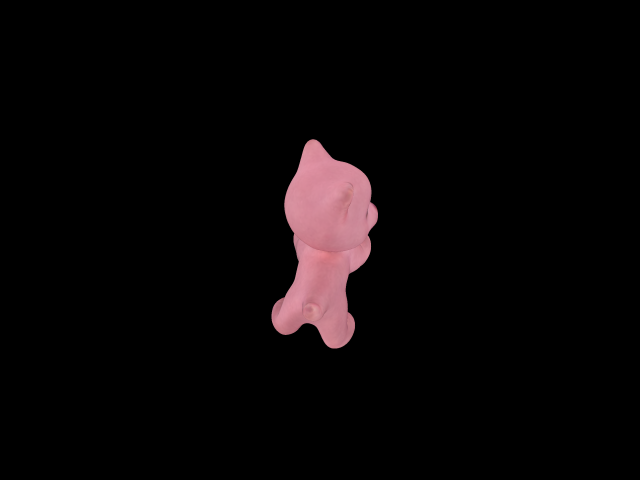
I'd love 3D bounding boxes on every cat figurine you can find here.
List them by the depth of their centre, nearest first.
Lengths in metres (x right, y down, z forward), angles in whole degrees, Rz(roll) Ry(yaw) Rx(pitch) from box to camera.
[{"bbox_3d":[0.004,0.001,0.400,0.067,0.118,0.128,10,70,4],"label":"cat figurine"}]
